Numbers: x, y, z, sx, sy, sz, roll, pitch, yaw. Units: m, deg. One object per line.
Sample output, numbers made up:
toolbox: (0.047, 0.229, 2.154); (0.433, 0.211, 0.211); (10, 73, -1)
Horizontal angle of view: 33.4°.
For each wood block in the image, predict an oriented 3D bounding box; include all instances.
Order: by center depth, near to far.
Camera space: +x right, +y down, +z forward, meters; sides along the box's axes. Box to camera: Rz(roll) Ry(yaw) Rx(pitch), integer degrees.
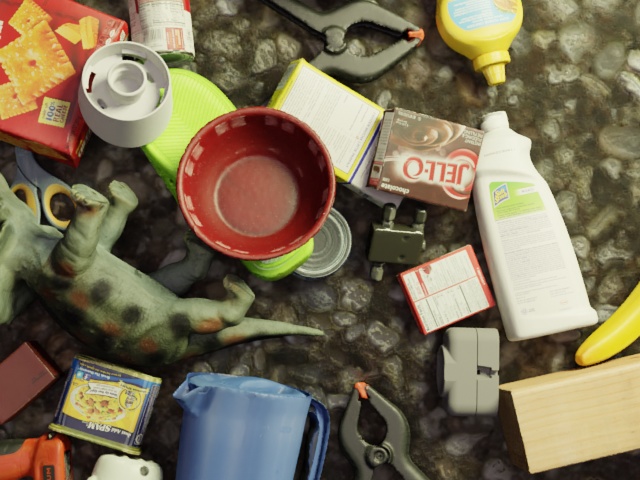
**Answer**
wood block: (0.304, 0.181, 1.152); (0.206, 0.091, 0.090); (-12, 86, -3)

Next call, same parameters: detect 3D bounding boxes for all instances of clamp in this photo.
clamp: (0.076, 0.238, 1.162); (0.120, 0.039, 0.171); (-6, 86, -5)
clamp: (0.010, -0.210, 1.196); (0.210, 0.036, 0.164); (2, 87, -3)

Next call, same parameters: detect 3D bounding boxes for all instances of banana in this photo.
banana: (0.352, 0.065, 1.181); (0.069, 0.037, 0.198); (35, 89, -34)

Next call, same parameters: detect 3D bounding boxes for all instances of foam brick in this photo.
foam brick: (-0.324, 0.152, 1.145); (0.078, 0.051, 0.053); (-40, 89, -5)

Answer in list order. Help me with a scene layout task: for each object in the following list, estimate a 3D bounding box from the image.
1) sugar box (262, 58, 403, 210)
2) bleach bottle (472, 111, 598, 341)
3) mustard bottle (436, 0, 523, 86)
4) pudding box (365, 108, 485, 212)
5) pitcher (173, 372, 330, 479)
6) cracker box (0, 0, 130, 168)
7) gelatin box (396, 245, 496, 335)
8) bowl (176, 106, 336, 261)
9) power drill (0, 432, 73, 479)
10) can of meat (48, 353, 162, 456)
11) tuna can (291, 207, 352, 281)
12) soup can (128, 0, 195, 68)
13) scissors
sugar box: (0.026, -0.113, 1.166); (0.176, 0.048, 0.093); (30, 84, -18)
bleach bottle: (0.227, -0.020, 1.179); (0.102, 0.068, 0.251); (-12, 84, -3)
mustard bottle: (0.175, -0.267, 1.197); (0.096, 0.058, 0.191); (-14, 86, -9)
pudding box: (0.114, -0.086, 1.148); (0.113, 0.039, 0.090); (12, 91, -19)
pitcher: (-0.083, 0.265, 1.117); (0.149, 0.145, 0.243); (9, 89, 10)
cracker box: (-0.334, -0.193, 1.150); (0.213, 0.072, 0.164); (21, 78, -3)
gelatin box: (0.139, 0.056, 1.184); (0.089, 0.030, 0.073); (-23, 88, -3)
bowl: (-0.065, -0.052, 1.098); (0.162, 0.055, 0.162); (0, 77, -1)
power drill: (-0.359, 0.276, 1.130); (0.187, 0.057, 0.184); (-2, 85, -3)
can of meat: (-0.228, 0.175, 1.145); (0.102, 0.057, 0.084); (17, 83, -2)
tuna can: (-0.008, 0.001, 1.179); (0.086, 0.034, 0.086); (0, 85, -3)
soup can: (-0.176, -0.246, 1.174); (0.068, 0.068, 0.102); (-6, 86, -3)
scissors: (-0.309, -0.091, 1.182); (0.096, 0.016, 0.202); (3, 85, -2)
